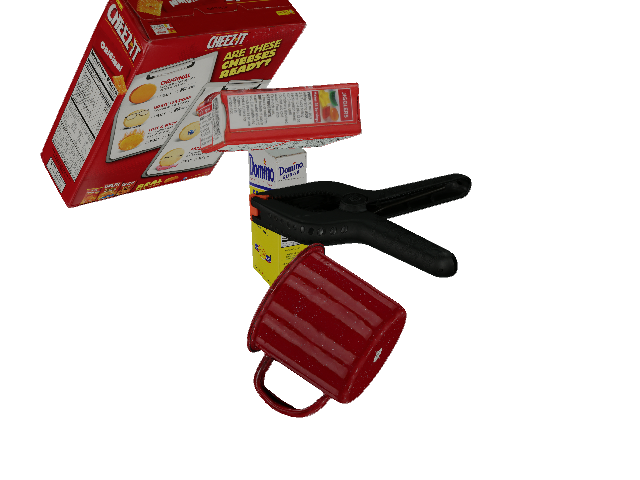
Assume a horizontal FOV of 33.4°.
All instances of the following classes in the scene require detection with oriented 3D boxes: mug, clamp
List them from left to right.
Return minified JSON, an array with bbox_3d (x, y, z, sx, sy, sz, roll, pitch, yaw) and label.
[{"bbox_3d":[0.000,0.072,0.757,0.081,0.117,0.093,33,-6,16],"label":"mug"},{"bbox_3d":[0.039,-0.028,0.993,0.210,0.036,0.164,8,31,17],"label":"clamp"}]

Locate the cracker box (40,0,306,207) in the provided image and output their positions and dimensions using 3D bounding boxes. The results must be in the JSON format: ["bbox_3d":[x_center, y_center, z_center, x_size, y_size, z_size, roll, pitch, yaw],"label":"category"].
[{"bbox_3d":[-0.133,-0.131,0.928,0.163,0.072,0.214,-17,-24,-41],"label":"cracker box"}]

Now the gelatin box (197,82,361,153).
[{"bbox_3d":[-0.025,-0.066,0.580,0.073,0.030,0.089,-5,3,-14],"label":"gelatin box"}]

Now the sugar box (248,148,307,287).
[{"bbox_3d":[-0.050,-0.033,1.259,0.048,0.176,0.093,-13,26,-21],"label":"sugar box"}]
